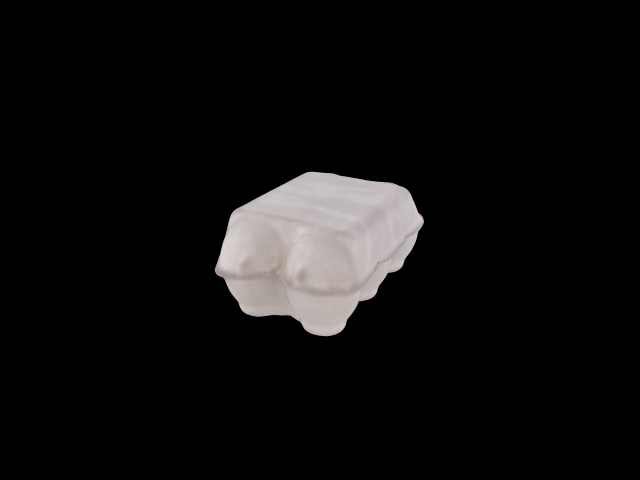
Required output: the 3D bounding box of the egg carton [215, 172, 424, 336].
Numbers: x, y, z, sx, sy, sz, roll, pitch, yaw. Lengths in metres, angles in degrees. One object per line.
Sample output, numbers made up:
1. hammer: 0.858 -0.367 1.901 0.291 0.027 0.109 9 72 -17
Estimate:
1. egg carton: 0.004 0.001 0.400 0.107 0.069 0.151 12 27 25
